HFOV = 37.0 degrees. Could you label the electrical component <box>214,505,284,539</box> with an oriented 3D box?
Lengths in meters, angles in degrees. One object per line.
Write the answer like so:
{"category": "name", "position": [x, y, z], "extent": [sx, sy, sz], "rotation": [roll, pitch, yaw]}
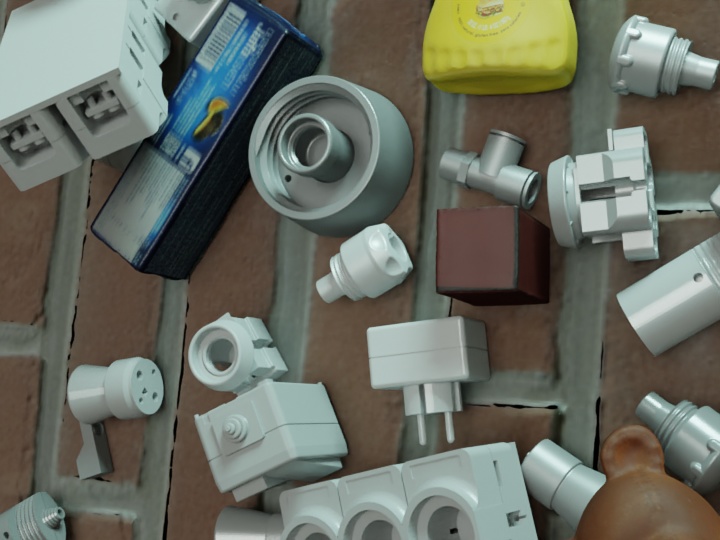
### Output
{"category": "electrical component", "position": [-0.060, 0.181, 0.724], "extent": [0.065, 0.044, 0.044], "rotation": [-5, 81, 19]}

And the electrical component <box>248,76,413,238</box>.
{"category": "electrical component", "position": [-0.025, -0.079, 0.731], "extent": [0.108, 0.060, 0.108], "rotation": [-3, 82, 24]}

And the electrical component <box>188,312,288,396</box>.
{"category": "electrical component", "position": [-0.086, 0.060, 0.743], "extent": [0.048, 0.055, 0.066], "rotation": [-36, 70, 16]}

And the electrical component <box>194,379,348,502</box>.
{"category": "electrical component", "position": [-0.058, 0.112, 0.701], "extent": [0.062, 0.096, 0.061], "rotation": [-28, 73, 19]}

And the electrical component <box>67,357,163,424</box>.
{"category": "electrical component", "position": [-0.179, 0.088, 0.788], "extent": [0.055, 0.045, 0.045], "rotation": [-10, 79, 22]}

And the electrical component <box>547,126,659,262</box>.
{"category": "electrical component", "position": [0.147, -0.043, 0.650], "extent": [0.057, 0.058, 0.078], "rotation": [-6, 81, 21]}

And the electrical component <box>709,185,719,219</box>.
{"category": "electrical component", "position": [0.243, -0.041, 0.603], "extent": [0.096, 0.061, 0.061], "rotation": [39, 99, 24]}

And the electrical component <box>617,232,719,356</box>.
{"category": "electrical component", "position": [0.197, 0.011, 0.627], "extent": [0.081, 0.043, 0.043], "rotation": [-33, 71, 17]}

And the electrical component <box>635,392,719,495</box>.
{"category": "electrical component", "position": [0.189, 0.096, 0.621], "extent": [0.062, 0.048, 0.048], "rotation": [40, 100, 31]}

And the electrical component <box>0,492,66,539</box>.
{"category": "electrical component", "position": [-0.255, 0.199, 0.809], "extent": [0.081, 0.043, 0.043], "rotation": [-31, 72, 18]}

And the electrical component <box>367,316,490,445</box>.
{"category": "electrical component", "position": [0.046, 0.072, 0.686], "extent": [0.066, 0.047, 0.076], "rotation": [-9, 80, 23]}

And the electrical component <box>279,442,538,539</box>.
{"category": "electrical component", "position": [0.026, 0.165, 0.656], "extent": [0.150, 0.062, 0.089], "rotation": [-21, 75, 35]}

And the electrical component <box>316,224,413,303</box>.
{"category": "electrical component", "position": [0.000, 0.000, 0.719], "extent": [0.062, 0.043, 0.043], "rotation": [-31, 72, 19]}

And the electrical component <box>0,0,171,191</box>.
{"category": "electrical component", "position": [-0.196, -0.140, 0.761], "extent": [0.105, 0.060, 0.186], "rotation": [-22, 37, 9]}

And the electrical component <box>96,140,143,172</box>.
{"category": "electrical component", "position": [-0.167, -0.097, 0.802], "extent": [0.047, 0.055, 0.055], "rotation": [28, 95, 21]}

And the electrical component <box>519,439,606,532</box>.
{"category": "electrical component", "position": [0.127, 0.132, 0.646], "extent": [0.065, 0.044, 0.044], "rotation": [33, 97, 29]}

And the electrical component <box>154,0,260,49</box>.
{"category": "electrical component", "position": [-0.113, -0.210, 0.780], "extent": [0.047, 0.076, 0.083], "rotation": [45, 102, 23]}

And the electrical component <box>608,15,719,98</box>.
{"category": "electrical component", "position": [0.184, -0.125, 0.651], "extent": [0.062, 0.048, 0.048], "rotation": [18, 91, 18]}
